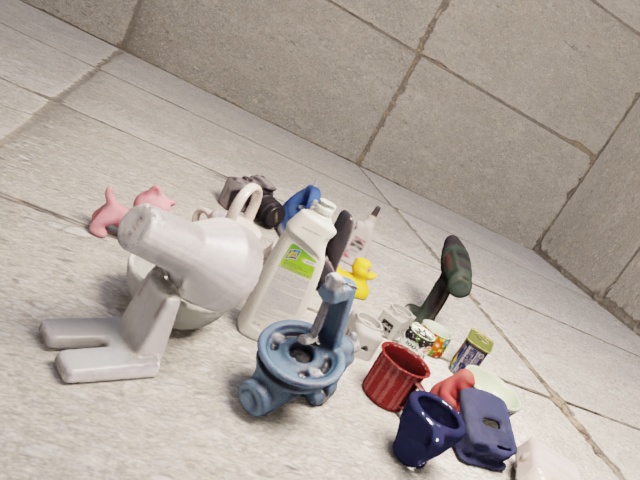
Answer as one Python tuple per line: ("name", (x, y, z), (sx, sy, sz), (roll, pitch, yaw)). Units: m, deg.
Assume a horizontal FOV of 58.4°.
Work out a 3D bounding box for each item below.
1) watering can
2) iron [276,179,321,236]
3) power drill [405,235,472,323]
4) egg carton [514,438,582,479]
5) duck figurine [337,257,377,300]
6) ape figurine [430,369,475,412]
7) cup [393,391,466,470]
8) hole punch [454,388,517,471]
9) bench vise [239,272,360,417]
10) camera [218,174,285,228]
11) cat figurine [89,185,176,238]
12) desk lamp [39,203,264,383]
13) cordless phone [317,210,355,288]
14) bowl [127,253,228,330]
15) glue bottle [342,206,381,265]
("watering can", (-0.147, -0.010, 1.017), (0.173, 0.194, 0.101), (27, 16, -8))
("iron", (-0.035, -0.069, 1.475), (0.119, 0.141, 0.258), (26, 17, -11))
("power drill", (0.289, 0.106, 1.371), (0.076, 0.208, 0.229), (26, 16, -9))
("egg carton", (0.358, 0.382, 0.906), (0.107, 0.069, 0.150), (32, 16, 9))
("duck figurine", (0.081, 0.079, 1.324), (0.104, 0.086, 0.077), (27, 16, -6))
("ape figurine", (0.239, 0.268, 1.009), (0.078, 0.092, 0.076), (15, 21, -39))
("cup", (0.145, 0.282, 0.806), (0.091, 0.095, 0.118), (29, 16, 0))
("hole punch", (0.269, 0.310, 0.938), (0.109, 0.091, 0.101), (21, 18, -24))
("bench vise", (-0.004, 0.130, 0.791), (0.121, 0.219, 0.208), (32, 17, 12))
("camera", (-0.156, -0.101, 1.440), (0.144, 0.101, 0.136), (9, 26, -50))
("cat figurine", (-0.319, -0.053, 0.997), (0.128, 0.117, 0.067), (19, 19, -30))
("desk lamp", (-0.194, 0.059, 0.699), (0.204, 0.213, 0.117), (8, 26, -51))
("cordless phone", (0.012, 0.004, 1.253), (0.094, 0.185, 0.147), (16, 21, -38))
("bowl", (-0.214, 0.082, 0.845), (0.167, 0.074, 0.167), (27, 16, -8))
("glue bottle", (0.110, -0.015, 1.496), (0.078, 0.173, 0.037), (26, 16, -9))
